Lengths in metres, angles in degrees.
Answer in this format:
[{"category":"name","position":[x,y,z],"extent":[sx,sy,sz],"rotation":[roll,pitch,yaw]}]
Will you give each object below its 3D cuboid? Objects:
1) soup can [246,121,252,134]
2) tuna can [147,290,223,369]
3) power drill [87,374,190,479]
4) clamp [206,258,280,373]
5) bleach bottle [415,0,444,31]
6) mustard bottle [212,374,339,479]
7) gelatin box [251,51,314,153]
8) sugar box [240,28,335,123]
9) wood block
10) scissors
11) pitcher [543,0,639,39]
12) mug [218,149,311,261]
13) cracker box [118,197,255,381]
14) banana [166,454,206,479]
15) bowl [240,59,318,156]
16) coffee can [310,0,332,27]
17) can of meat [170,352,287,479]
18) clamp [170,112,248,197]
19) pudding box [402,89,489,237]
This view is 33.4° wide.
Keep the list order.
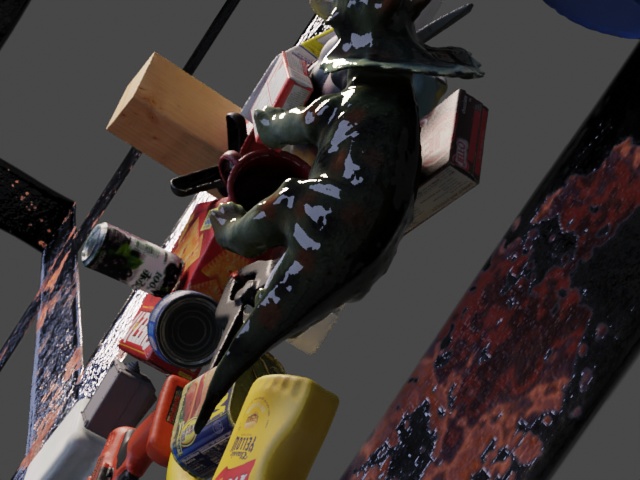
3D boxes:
[{"category":"soup can","position":[-0.062,-0.148,1.384],"extent":[0.069,0.068,0.102],"rotation":[-37,28,47]},{"category":"tuna can","position":[-0.144,0.098,1.170],"extent":[0.086,0.086,0.034],"rotation":[-61,20,-10]},{"category":"power drill","position":[-0.191,0.239,1.106],"extent":[0.188,0.057,0.184],"rotation":[-44,23,35]},{"category":"clamp","position":[-0.058,0.056,1.093],"extent":[0.164,0.036,0.210],"rotation":[-45,16,6]},{"category":"bleach bottle","position":[0.123,-0.305,1.179],"extent":[0.251,0.068,0.103],"rotation":[-56,18,-2]},{"category":"mustard bottle","position":[-0.054,0.199,0.820],"extent":[0.096,0.058,0.191],"rotation":[-13,47,55]},{"category":"gelatin box","position":[-0.038,-0.137,1.049],"extent":[0.073,0.030,0.089],"rotation":[-60,18,21]},{"category":"sugar box","position":[-0.025,-0.197,1.300],"extent":[0.093,0.048,0.176],"rotation":[-53,-8,30]},{"category":"wood block","position":[-0.164,-0.141,1.416],"extent":[0.090,0.206,0.090],"rotation":[-38,27,47]},{"category":"scissors","position":[0.079,-0.177,1.127],"extent":[0.202,0.096,0.016],"rotation":[-14,27,21]},{"category":"pitcher","position":[0.245,-0.261,0.717],"extent":[0.243,0.145,0.149],"rotation":[-63,6,-4]},{"category":"mug","position":[-0.060,-0.039,1.058],"extent":[0.093,0.117,0.082],"rotation":[-40,-11,-27]},{"category":"cracker box","position":[-0.151,0.056,1.278],"extent":[0.213,0.072,0.164],"rotation":[-62,19,-11]},{"category":"banana","position":[-0.110,0.199,1.008],"extent":[0.070,0.037,0.197],"rotation":[-18,36,16]},{"category":"bowl","position":[-0.023,-0.130,1.227],"extent":[0.162,0.055,0.162],"rotation":[-50,-6,-7]},{"category":"coffee can","position":[0.067,-0.317,1.275],"extent":[0.140,0.102,0.103],"rotation":[-59,18,-5]},{"category":"can of meat","position":[-0.082,0.153,0.945],"extent":[0.084,0.057,0.102],"rotation":[-34,28,30]},{"category":"clamp","position":[-0.112,-0.082,1.297],"extent":[0.120,0.039,0.171],"rotation":[-40,-24,3]},{"category":"pudding box","position":[0.090,-0.062,0.903],"extent":[0.114,0.039,0.090],"rotation":[-40,27,44]}]
